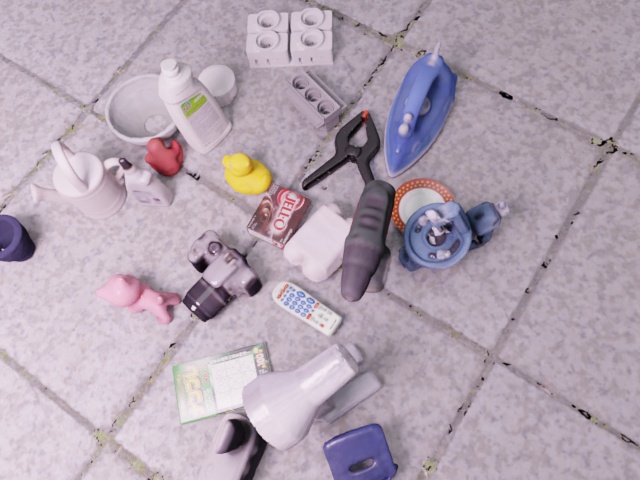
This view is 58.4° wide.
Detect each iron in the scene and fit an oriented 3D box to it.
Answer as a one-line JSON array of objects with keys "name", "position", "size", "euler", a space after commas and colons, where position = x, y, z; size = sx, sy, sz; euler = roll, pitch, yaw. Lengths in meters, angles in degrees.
[{"name": "iron", "position": [0.191, -0.260, 1.133], "size": [0.118, 0.141, 0.258], "euler": [20, 73, 12]}]

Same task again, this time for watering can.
[{"name": "watering can", "position": [-0.466, -0.116, 1.105], "size": [0.100, 0.194, 0.173], "euler": [40, 78, 17]}]

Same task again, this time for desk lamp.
[{"name": "desk lamp", "position": [-0.009, 0.241, 0.930], "size": [0.203, 0.214, 0.117], "euler": [-33, 71, -7]}]

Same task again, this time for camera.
[{"name": "camera", "position": [-0.202, 0.072, 1.066], "size": [0.143, 0.101, 0.137], "euler": [40, 78, 16]}]

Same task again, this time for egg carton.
[{"name": "egg carton", "position": [0.010, 0.004, 1.091], "size": [0.107, 0.069, 0.150], "euler": [38, 77, 16]}]

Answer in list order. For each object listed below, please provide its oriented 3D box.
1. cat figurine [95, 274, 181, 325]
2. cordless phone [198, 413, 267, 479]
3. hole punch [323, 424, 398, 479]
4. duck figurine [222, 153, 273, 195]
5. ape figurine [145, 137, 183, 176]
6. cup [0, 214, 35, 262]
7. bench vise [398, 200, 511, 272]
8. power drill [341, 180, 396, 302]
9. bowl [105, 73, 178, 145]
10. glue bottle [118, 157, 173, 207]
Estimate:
[{"name": "cat figurine", "position": [-0.338, 0.101, 1.057], "size": [0.127, 0.118, 0.067], "euler": [14, 72, 10]}, {"name": "cordless phone", "position": [-0.156, 0.352, 0.916], "size": [0.094, 0.185, 0.148], "euler": [15, 72, 10]}, {"name": "hole punch", "position": [0.069, 0.362, 0.945], "size": [0.108, 0.091, 0.101], "euler": [-20, 70, -3]}, {"name": "duck figurine", "position": [-0.148, -0.140, 1.147], "size": [0.104, 0.086, 0.077], "euler": [21, 73, 12]}, {"name": "ape figurine", "position": [-0.324, -0.178, 1.171], "size": [0.078, 0.092, 0.076], "euler": [-13, 70, 0]}, {"name": "cup", "position": [-0.620, 0.005, 1.127], "size": [0.117, 0.095, 0.092], "euler": [11, 71, 9]}, {"name": "bench vise", "position": [0.234, -0.037, 1.007], "size": [0.207, 0.220, 0.121], "euler": [-40, 72, -10]}, {"name": "power drill", "position": [0.083, 0.021, 1.005], "size": [0.075, 0.208, 0.230], "euler": [11, 71, 9]}, {"name": "bowl", "position": [-0.360, -0.265, 1.214], "size": [0.167, 0.075, 0.167], "euler": [-1, 70, 4]}, {"name": "glue bottle", "position": [-0.347, -0.114, 1.107], "size": [0.078, 0.173, 0.037], "euler": [6, 71, 7]}]
